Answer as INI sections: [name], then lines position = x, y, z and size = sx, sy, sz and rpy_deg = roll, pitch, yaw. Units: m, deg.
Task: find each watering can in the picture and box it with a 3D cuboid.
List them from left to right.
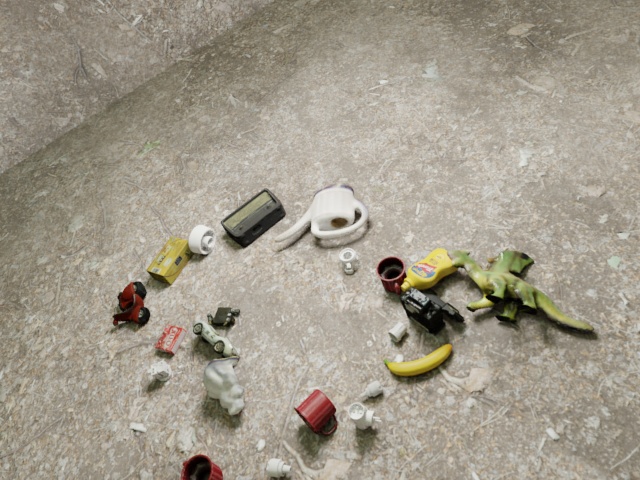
[watering can]
position = 0.006, -0.093, 1.851
size = 0.347, 0.102, 0.230
rpy_deg = -9, 48, 14

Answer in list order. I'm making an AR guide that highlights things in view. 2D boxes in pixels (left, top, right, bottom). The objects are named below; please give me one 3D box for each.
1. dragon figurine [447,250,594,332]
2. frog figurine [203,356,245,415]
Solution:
[dragon figurine]
position = 0.559, 0.116, 1.469
size = 0.411, 0.119, 0.248
rpy_deg = 15, 51, 14
[frog figurine]
position = -0.283, 0.435, 1.514
size = 0.135, 0.122, 0.163
rpy_deg = -37, 48, 35
